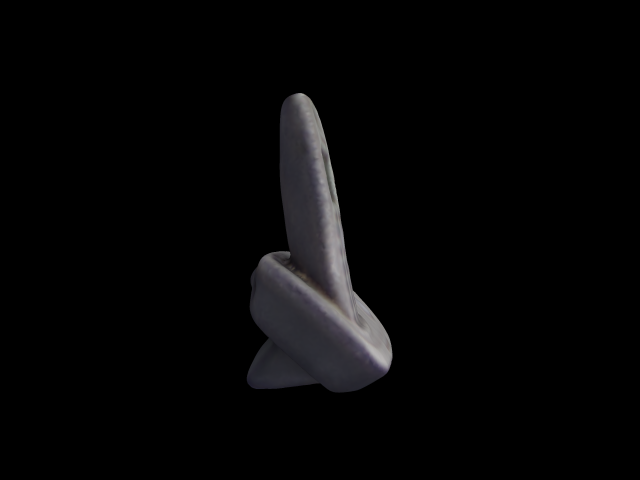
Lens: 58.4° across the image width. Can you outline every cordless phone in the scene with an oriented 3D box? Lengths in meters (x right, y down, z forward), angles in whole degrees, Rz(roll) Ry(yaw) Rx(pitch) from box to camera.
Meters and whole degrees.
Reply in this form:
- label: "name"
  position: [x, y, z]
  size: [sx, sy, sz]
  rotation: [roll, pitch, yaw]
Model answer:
- label: "cordless phone"
  position: [0.004, 0.001, 0.400]
  size: [0.094, 0.185, 0.148]
  rotation: [0, 0, 5]
